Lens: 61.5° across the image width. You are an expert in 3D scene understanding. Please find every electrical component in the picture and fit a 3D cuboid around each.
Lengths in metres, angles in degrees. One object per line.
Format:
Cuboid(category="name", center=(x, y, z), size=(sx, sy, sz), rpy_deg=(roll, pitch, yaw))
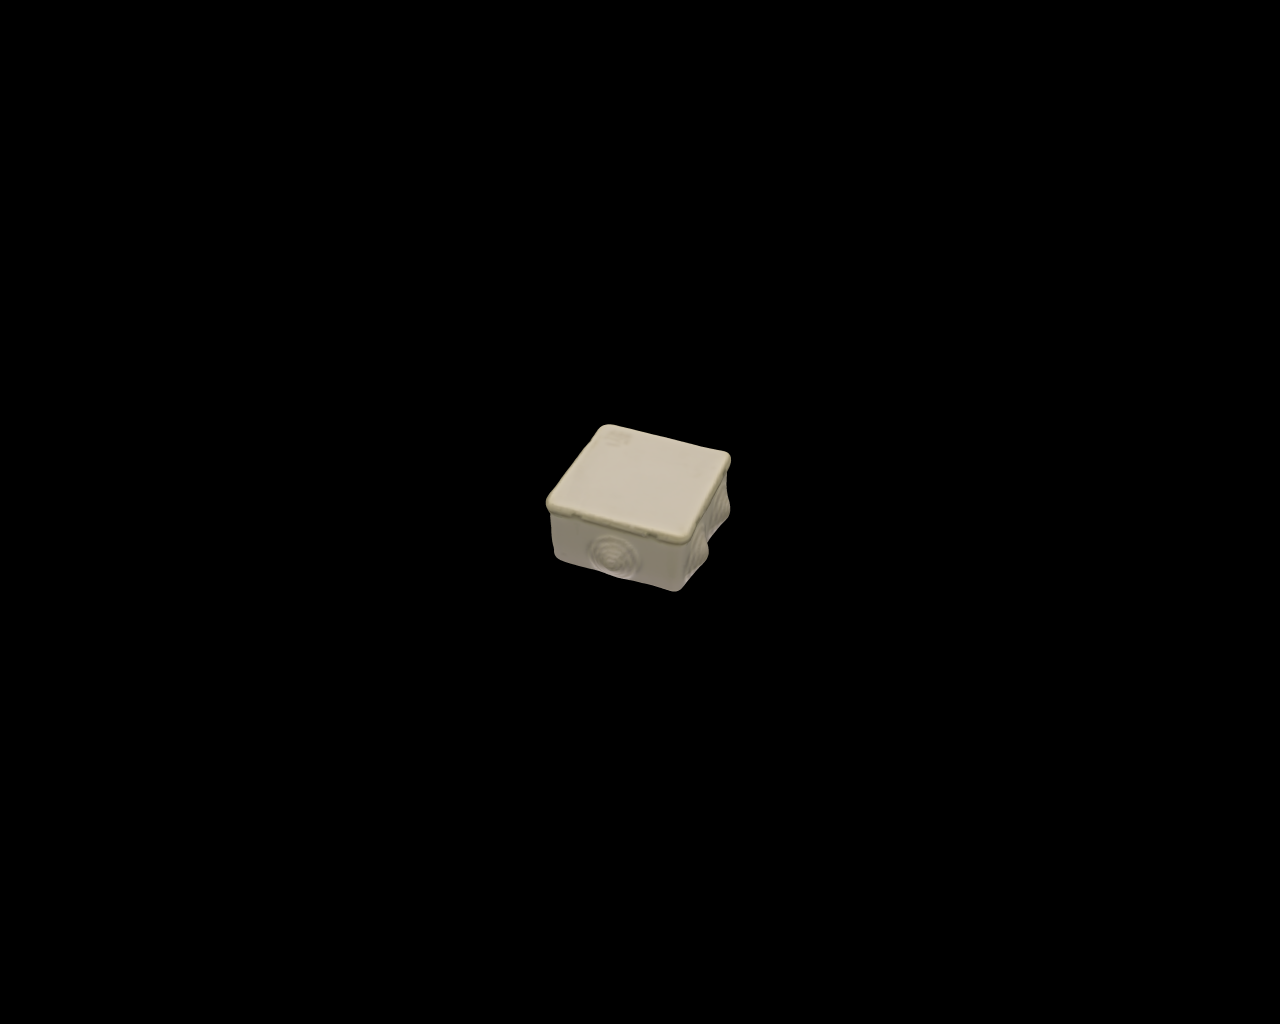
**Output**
Cuboid(category="electrical component", center=(0.001, -0.003, 0.650), size=(0.100, 0.048, 0.100), rpy_deg=(14, 42, 16))
